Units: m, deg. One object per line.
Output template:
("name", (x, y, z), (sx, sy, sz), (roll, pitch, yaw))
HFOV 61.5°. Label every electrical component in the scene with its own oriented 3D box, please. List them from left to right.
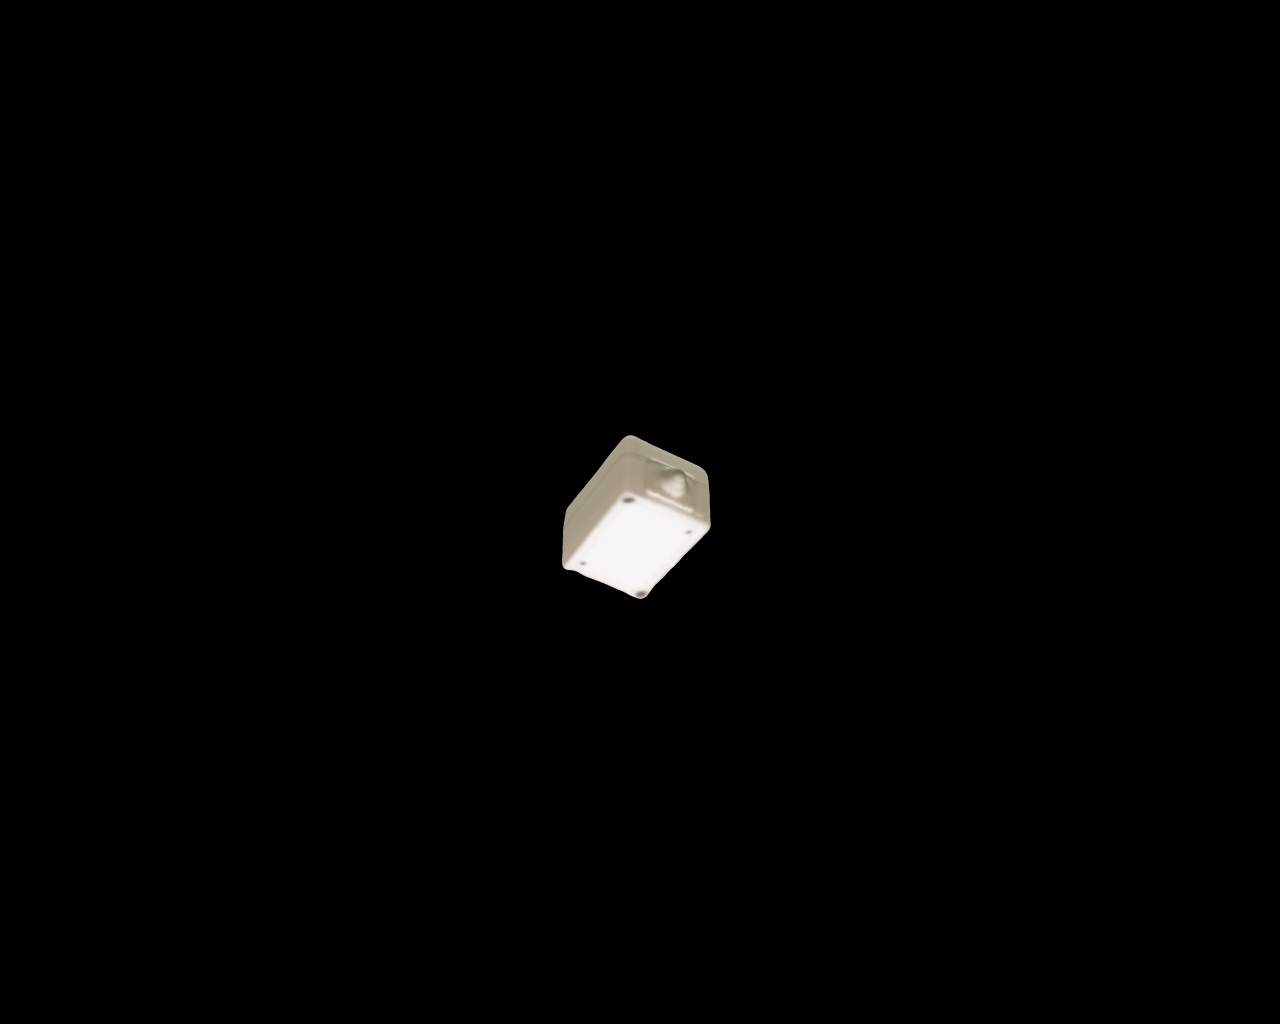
("electrical component", (0.001, -0.003, 0.650), (0.062, 0.061, 0.096), (24, -50, -22))
